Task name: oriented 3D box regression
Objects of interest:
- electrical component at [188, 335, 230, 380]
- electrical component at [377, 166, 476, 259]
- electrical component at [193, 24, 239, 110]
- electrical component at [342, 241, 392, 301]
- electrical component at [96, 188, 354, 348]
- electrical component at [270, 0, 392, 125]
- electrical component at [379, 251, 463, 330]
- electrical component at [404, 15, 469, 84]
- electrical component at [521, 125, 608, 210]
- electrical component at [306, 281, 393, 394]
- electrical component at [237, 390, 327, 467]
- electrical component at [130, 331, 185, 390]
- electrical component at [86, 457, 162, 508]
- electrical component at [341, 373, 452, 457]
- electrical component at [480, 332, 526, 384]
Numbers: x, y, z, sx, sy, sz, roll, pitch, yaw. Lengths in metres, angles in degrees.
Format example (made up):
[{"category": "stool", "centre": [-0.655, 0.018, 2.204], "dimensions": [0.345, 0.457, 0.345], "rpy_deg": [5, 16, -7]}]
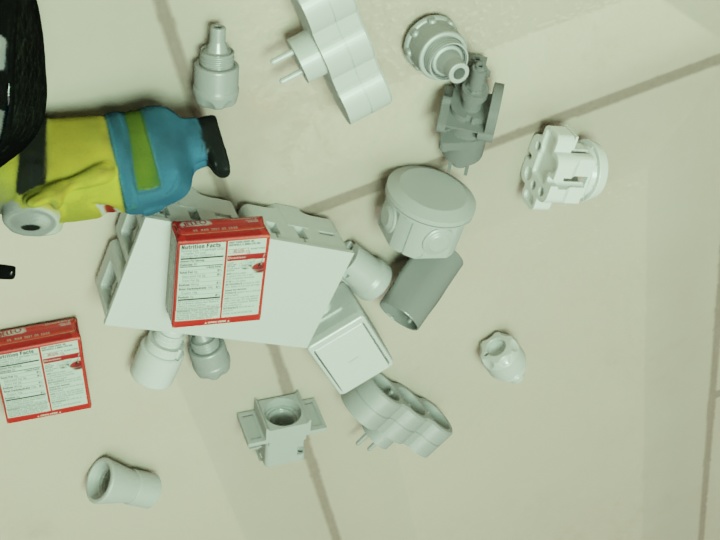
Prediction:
[{"category": "electrical component", "centre": [-0.139, 0.069, 0.971], "dimensions": [0.035, 0.035, 0.061], "rpy_deg": [-20, 130, -10]}, {"category": "electrical component", "centre": [0.057, -0.051, 0.937], "dimensions": [0.080, 0.080, 0.051], "rpy_deg": [-2, 133, -24]}, {"category": "electrical component", "centre": [-0.107, -0.153, 0.806], "dimensions": [0.035, 0.035, 0.061], "rpy_deg": [-7, 126, -20]}, {"category": "electrical component", "centre": [0.000, 0.000, 0.978], "dimensions": [0.040, 0.040, 0.046], "rpy_deg": [-43, 127, 11]}, {"category": "electrical component", "centre": [-0.115, -0.003, 0.906], "dimensions": [0.186, 0.060, 0.105], "rpy_deg": [9, 122, -31]}, {"category": "electrical component", "centre": [-0.032, -0.167, 0.818], "dimensions": [0.074, 0.052, 0.138], "rpy_deg": [-28, 133, -2]}, {"category": "electrical component", "centre": [0.056, 0.018, 1.008], "dimensions": [0.077, 0.043, 0.079], "rpy_deg": [-54, 173, -16]}, {"category": "electrical component", "centre": [0.066, -0.170, 0.855], "dimensions": [0.048, 0.062, 0.048], "rpy_deg": [-13, 131, -16]}, {"category": "electrical component", "centre": [0.188, -0.092, 0.981], "dimensions": [0.057, 0.058, 0.078], "rpy_deg": [0, 126, -22]}, {"category": "electrical component", "centre": [-0.018, 0.063, 1.005], "dimensions": [0.062, 0.061, 0.096], "rpy_deg": [-31, 133, 1]}, {"category": "electrical component", "centre": [-0.078, 0.159, 1.069], "dimensions": [0.081, 0.042, 0.063], "rpy_deg": [-9, 133, -18]}, {"category": "electrical component", "centre": [-0.175, 0.070, 0.951], "dimensions": [0.040, 0.040, 0.078], "rpy_deg": [10, 121, -31]}, {"category": "electrical component", "centre": [-0.226, 0.209, 1.040], "dimensions": [0.065, 0.044, 0.044], "rpy_deg": [24, 113, -43]}, {"category": "electrical component", "centre": [0.028, 0.159, 1.111], "dimensions": [0.074, 0.052, 0.138], "rpy_deg": [-45, 132, 13]}, {"category": "electrical component", "centre": [0.154, 0.097, 1.126], "dimensions": [0.043, 0.043, 0.062], "rpy_deg": [-35, 134, 4]}]
